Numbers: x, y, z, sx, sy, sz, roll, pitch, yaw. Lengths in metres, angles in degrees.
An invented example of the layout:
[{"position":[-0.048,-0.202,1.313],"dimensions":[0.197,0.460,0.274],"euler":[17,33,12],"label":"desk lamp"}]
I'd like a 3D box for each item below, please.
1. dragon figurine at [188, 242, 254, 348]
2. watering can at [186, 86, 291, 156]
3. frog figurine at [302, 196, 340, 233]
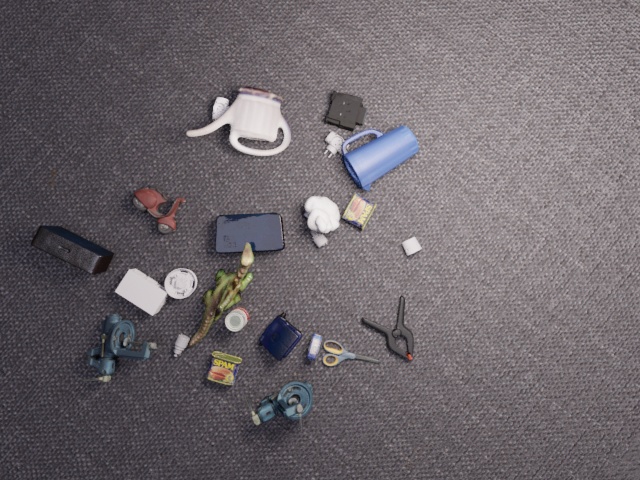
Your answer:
[{"position":[-0.320,0.194,1.652],"dimensions":[0.122,0.242,0.412],"euler":[29,86,-6],"label":"dragon figurine"},{"position":[-0.258,-0.406,1.725],"dimensions":[0.347,0.104,0.224],"euler":[9,89,-19],"label":"watering can"},{"position":[0.005,-0.086,1.703],"dimensions":[0.123,0.159,0.137],"euler":[-37,90,-3],"label":"frog figurine"}]
